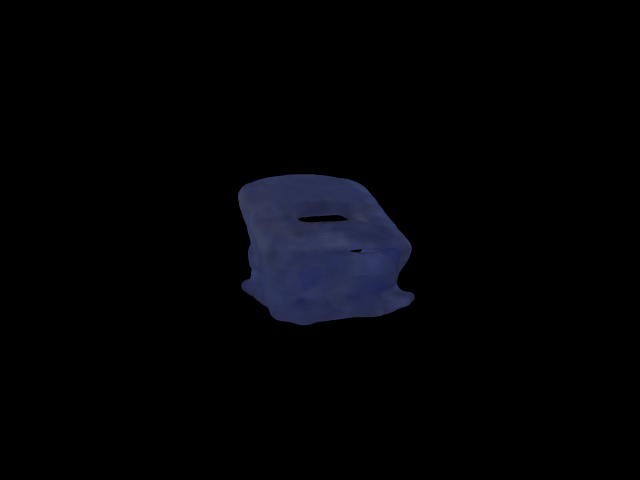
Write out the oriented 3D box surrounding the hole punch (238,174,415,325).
[{"bbox_3d":[0.004,0.001,0.400,0.109,0.091,0.100,-4,10,-23],"label":"hole punch"}]
